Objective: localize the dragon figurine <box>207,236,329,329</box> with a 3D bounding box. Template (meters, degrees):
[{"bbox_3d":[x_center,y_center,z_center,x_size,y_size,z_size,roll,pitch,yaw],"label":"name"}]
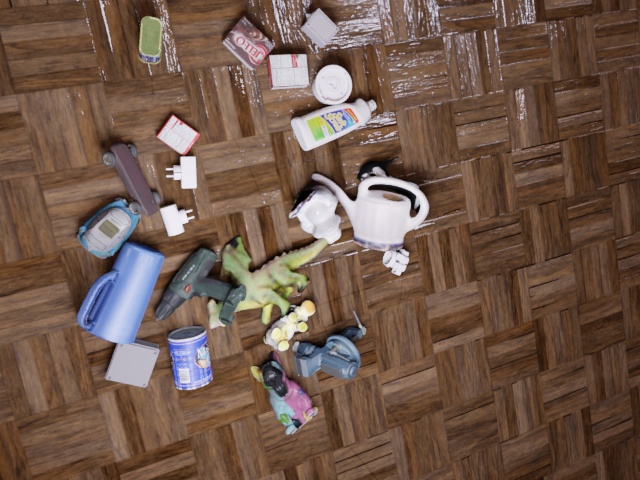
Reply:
[{"bbox_3d":[-0.164,0.085,1.444,0.242,0.121,0.415,37,75,-10],"label":"dragon figurine"}]

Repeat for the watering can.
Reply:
[{"bbox_3d":[0.139,-0.084,1.512,0.348,0.106,0.221,9,112,8],"label":"watering can"}]

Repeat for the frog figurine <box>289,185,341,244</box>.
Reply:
[{"bbox_3d":[0.004,-0.074,1.466,0.158,0.124,0.137,37,98,-21],"label":"frog figurine"}]
